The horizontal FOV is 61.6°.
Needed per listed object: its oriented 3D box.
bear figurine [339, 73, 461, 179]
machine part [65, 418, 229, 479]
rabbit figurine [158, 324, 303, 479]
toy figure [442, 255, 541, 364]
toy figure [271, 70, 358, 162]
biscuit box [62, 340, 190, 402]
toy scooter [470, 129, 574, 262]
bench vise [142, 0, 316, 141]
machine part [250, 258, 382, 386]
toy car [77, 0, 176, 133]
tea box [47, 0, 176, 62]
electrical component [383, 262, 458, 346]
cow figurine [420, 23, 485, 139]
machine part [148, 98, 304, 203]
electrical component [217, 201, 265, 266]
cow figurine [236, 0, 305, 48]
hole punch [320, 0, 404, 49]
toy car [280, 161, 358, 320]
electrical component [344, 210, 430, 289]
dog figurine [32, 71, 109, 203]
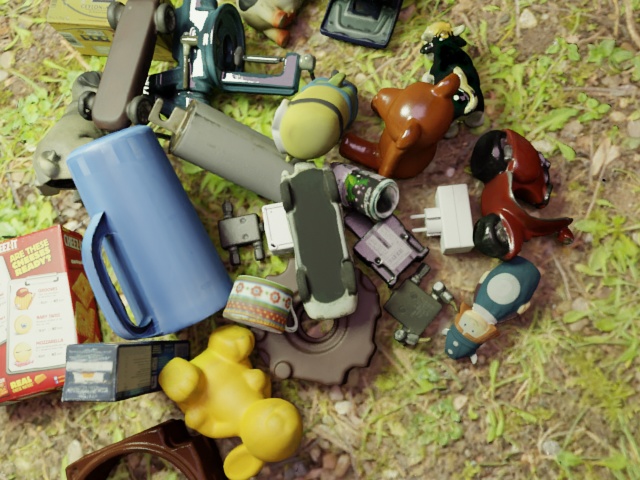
[{"bbox_3d":[0.096,-0.146,0.671,0.132,0.195,0.120,35,88,13],"label":"bear figurine"},{"bbox_3d":[-0.213,0.342,0.663,0.201,0.087,0.201,-23,77,3],"label":"machine part"},{"bbox_3d":[-0.092,0.209,0.635,0.173,0.122,0.162,17,122,37],"label":"rabbit figurine"},{"bbox_3d":[0.213,0.088,0.682,0.154,0.057,0.064,-48,36,-3],"label":"toy figure"},{"bbox_3d":[0.004,-0.166,0.699,0.089,0.180,0.082,-9,114,34],"label":"toy figure"},{"bbox_3d":[-0.220,0.151,0.642,0.063,0.202,0.059,-2,80,8],"label":"biscuit box"},{"bbox_3d":[0.265,-0.054,0.692,0.135,0.075,0.184,12,68,-11],"label":"toy scooter"},{"bbox_3d":[-0.127,-0.232,0.757,0.241,0.129,0.223,7,84,12],"label":"bench vise"},{"bbox_3d":[-0.004,0.104,0.703,0.179,0.056,0.179,-1,78,6],"label":"machine part"},{"bbox_3d":[-0.250,-0.233,0.710,0.089,0.053,0.202,6,75,15],"label":"toy car"},{"bbox_3d":[-0.301,-0.325,0.805,0.170,0.098,0.068,6,80,6],"label":"tea box"},{"bbox_3d":[0.128,0.088,0.695,0.102,0.045,0.078,-44,78,-3],"label":"electrical component"},{"bbox_3d":[0.175,-0.233,0.730,0.068,0.098,0.167,-16,78,9],"label":"cow figurine"},{"bbox_3d":[-0.106,-0.111,0.706,0.243,0.079,0.079,23,80,-27],"label":"machine part"},{"bbox_3d":[-0.110,-0.012,0.756,0.063,0.021,0.094,-13,77,4],"label":"electrical component"},{"bbox_3d":[-0.059,-0.404,0.803,0.127,0.085,0.195,30,84,5],"label":"cow figurine"},{"bbox_3d":[0.064,-0.349,0.783,0.142,0.092,0.116,15,51,12],"label":"hole punch"},{"bbox_3d":[-0.001,-0.002,0.668,0.074,0.056,0.201,-12,78,4],"label":"toy car"},{"bbox_3d":[0.080,0.000,0.719,0.075,0.047,0.119,-40,78,-3],"label":"electrical component"},{"bbox_3d":[-0.334,-0.159,0.742,0.121,0.172,0.190,-8,85,-6],"label":"dog figurine"}]
